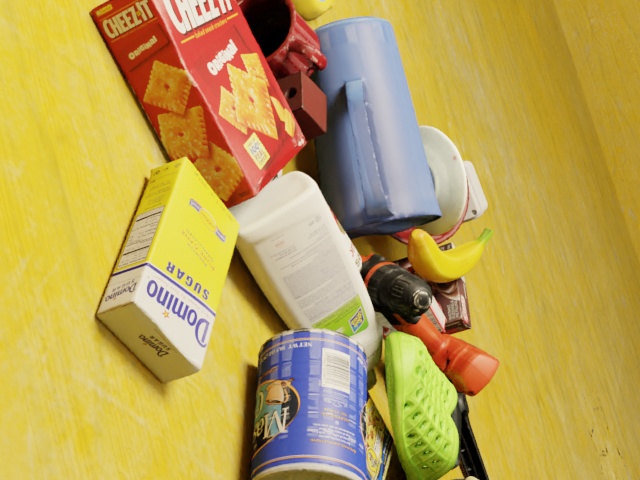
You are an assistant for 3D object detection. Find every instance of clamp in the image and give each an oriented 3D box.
[{"bbox_3d":[0.164,0.212,1.334,0.164,0.036,0.210,41,34,-62],"label":"clamp"}]

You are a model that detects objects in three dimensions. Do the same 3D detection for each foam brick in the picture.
[{"bbox_3d":[-0.038,-0.135,1.139,0.051,0.078,0.053,44,36,-46],"label":"foam brick"}]

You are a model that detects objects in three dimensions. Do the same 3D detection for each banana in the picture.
[{"bbox_3d":[0.143,0.018,1.243,0.197,0.037,0.070,-3,109,-59],"label":"banana"}]

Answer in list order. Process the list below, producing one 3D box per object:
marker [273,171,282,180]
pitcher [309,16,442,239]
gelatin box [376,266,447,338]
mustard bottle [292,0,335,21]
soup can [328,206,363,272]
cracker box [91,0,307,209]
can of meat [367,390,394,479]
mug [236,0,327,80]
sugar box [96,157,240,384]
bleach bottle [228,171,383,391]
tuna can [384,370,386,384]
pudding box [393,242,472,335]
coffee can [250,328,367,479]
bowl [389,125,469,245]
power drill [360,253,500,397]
[{"bbox_3d":[-0.065,-0.048,1.089,0.020,0.020,0.121,62,26,-16],"label":"marker"},{"bbox_3d":[0.051,-0.126,1.210,0.144,0.149,0.243,-7,83,-37],"label":"pitcher"},{"bbox_3d":[0.099,0.080,1.264,0.089,0.073,0.030,58,27,-24],"label":"gelatin box"},{"bbox_3d":[-0.033,-0.319,1.306,0.191,0.058,0.096,13,51,-61],"label":"mustard bottle"},{"bbox_3d":[-0.007,0.001,1.114,0.102,0.069,0.068,57,28,-28],"label":"soup can"},{"bbox_3d":[-0.105,-0.151,1.021,0.213,0.072,0.164,63,25,-13],"label":"cracker box"},{"bbox_3d":[0.029,0.197,1.058,0.084,0.058,0.102,62,27,-22],"label":"can of meat"},{"bbox_3d":[-0.042,-0.211,1.154,0.093,0.117,0.081,-64,150,-4],"label":"mug"},{"bbox_3d":[-0.121,0.022,0.893,0.093,0.048,0.176,52,29,-34],"label":"sugar box"},{"bbox_3d":[-0.005,0.059,1.064,0.068,0.102,0.250,44,-18,57],"label":"bleach bottle"},{"bbox_3d":[0.111,0.175,1.266,0.086,0.034,0.086,44,36,-44],"label":"tuna can"},{"bbox_3d":[0.136,0.069,1.330,0.039,0.090,0.113,45,34,-46],"label":"pudding box"},{"bbox_3d":[-0.009,0.164,0.949,0.102,0.103,0.140,46,34,-41],"label":"coffee can"},{"bbox_3d":[0.110,-0.065,1.364,0.161,0.055,0.162,6,76,-26],"label":"bowl"},{"bbox_3d":[0.110,0.090,1.158,0.187,0.057,0.185,45,-9,-23],"label":"power drill"}]
